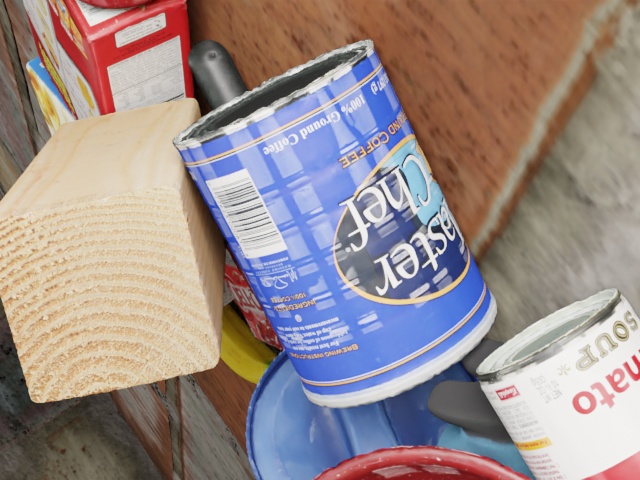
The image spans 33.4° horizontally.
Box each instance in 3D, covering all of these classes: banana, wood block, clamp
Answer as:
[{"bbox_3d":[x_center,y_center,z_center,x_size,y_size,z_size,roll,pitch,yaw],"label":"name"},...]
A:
[{"bbox_3d":[-0.083,0.076,0.980,0.198,0.037,0.070,42,138,37],"label":"banana"},{"bbox_3d":[-0.102,-0.006,0.567,0.206,0.090,0.091,-101,0,-72],"label":"wood block"},{"bbox_3d":[-0.033,-0.041,0.654,0.172,0.039,0.120,50,168,27],"label":"clamp"}]

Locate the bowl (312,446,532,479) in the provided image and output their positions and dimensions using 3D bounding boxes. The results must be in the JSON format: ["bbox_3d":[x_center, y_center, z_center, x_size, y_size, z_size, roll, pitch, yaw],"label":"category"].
[{"bbox_3d":[0.049,0.163,0.431,0.162,0.162,0.055,52,-167,17],"label":"bowl"}]

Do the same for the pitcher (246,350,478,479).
[{"bbox_3d":[0.034,0.171,0.665,0.145,0.149,0.243,47,162,31],"label":"pitcher"}]

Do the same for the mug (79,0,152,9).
[{"bbox_3d":[-0.113,-0.188,0.569,0.081,0.093,0.117,88,177,-65],"label":"mug"}]

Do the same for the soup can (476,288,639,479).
[{"bbox_3d":[0.116,0.079,0.420,0.102,0.068,0.069,58,162,2],"label":"soup can"}]

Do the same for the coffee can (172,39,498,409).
[{"bbox_3d":[0.008,-0.008,0.501,0.140,0.102,0.103,63,161,-14],"label":"coffee can"}]

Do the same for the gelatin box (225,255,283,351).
[{"bbox_3d":[-0.040,0.046,0.824,0.089,0.030,0.073,14,133,64],"label":"gelatin box"}]

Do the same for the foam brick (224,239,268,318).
[{"bbox_3d":[-0.004,0.001,0.586,0.053,0.078,0.051,60,163,-3],"label":"foam brick"}]

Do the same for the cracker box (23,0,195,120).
[{"bbox_3d":[-0.145,-0.140,0.719,0.164,0.072,0.214,58,164,22],"label":"cracker box"}]
